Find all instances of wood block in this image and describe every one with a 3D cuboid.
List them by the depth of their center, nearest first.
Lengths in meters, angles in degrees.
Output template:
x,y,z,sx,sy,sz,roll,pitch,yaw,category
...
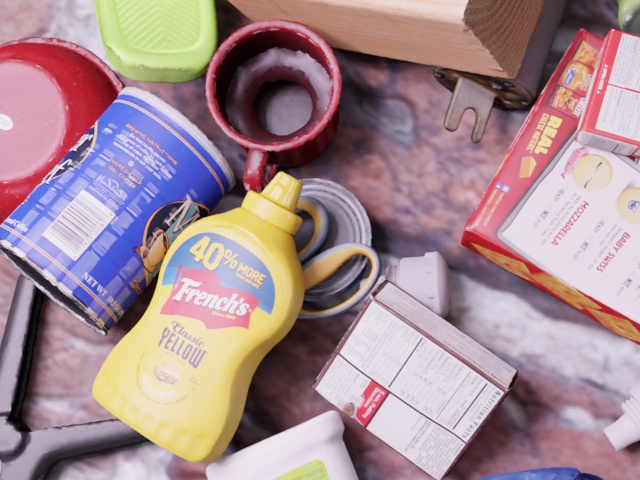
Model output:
x,y,z,sx,sy,sz,roll,pitch,yaw,category
0.039,-0.180,0.719,0.206,0.090,0.090,17,82,34,wood block

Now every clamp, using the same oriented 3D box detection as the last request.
x,y,z,sx,sy,sz,roll,pitch,yaw,category
-0.223,0.129,0.762,0.210,0.036,0.164,-38,78,-5,clamp

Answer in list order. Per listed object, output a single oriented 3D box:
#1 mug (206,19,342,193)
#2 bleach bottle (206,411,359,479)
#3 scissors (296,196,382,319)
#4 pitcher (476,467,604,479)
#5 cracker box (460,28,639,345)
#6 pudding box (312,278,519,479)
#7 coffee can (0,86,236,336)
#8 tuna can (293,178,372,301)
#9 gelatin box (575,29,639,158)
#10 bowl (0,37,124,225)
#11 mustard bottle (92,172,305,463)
x,y,z,sx,sy,sz,roll,pitch,yaw,category
-0.031,-0.087,0.757,0.093,0.081,0.117,11,82,6,mug
0.015,0.249,0.711,0.102,0.068,0.251,-24,82,2,bleach bottle
-0.056,0.041,0.739,0.202,0.016,0.096,-25,80,5,scissors
0.138,0.269,0.672,0.149,0.145,0.243,-16,83,14,pitcher
0.228,-0.019,0.730,0.214,0.072,0.164,30,84,8,cracker box
0.063,0.095,0.724,0.113,0.039,0.090,34,115,7,pudding box
-0.141,-0.020,0.733,0.103,0.103,0.140,36,74,9,coffee can
-0.005,0.001,0.765,0.086,0.033,0.086,-1,81,5,tuna can
0.219,-0.088,0.690,0.089,0.030,0.073,17,79,6,gelatin box
-0.221,-0.081,0.787,0.162,0.055,0.162,-1,81,5,bowl
-0.065,0.042,0.702,0.096,0.058,0.191,29,90,19,mustard bottle
